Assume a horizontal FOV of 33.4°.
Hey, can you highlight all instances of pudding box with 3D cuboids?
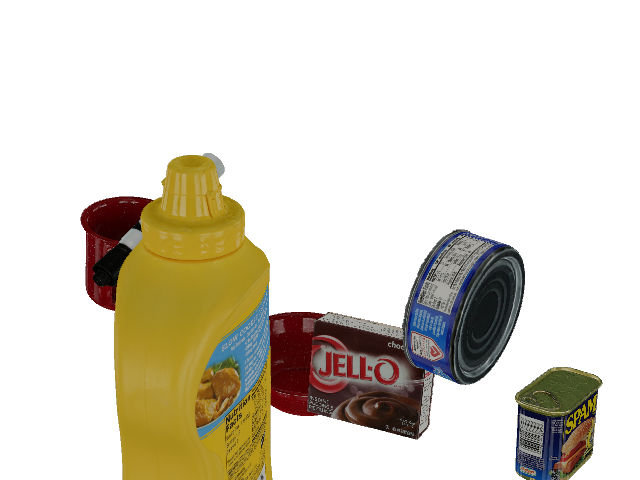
[{"bbox_3d":[0.046,0.120,0.965,0.114,0.090,0.039,10,16,21],"label":"pudding box"}]

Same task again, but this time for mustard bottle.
[{"bbox_3d":[-0.052,0.056,0.451,0.058,0.192,0.096,11,27,17],"label":"mustard bottle"}]

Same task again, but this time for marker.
[{"bbox_3d":[-0.105,-0.013,0.691,0.020,0.020,0.121,0,40,46],"label":"marker"}]

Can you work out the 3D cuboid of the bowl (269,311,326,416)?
[{"bbox_3d":[-0.016,0.143,1.169,0.162,0.055,0.162,3,28,-2],"label":"bowl"}]

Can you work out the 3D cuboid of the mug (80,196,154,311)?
[{"bbox_3d":[-0.184,0.021,1.007,0.093,0.081,0.117,10,29,3],"label":"mug"}]

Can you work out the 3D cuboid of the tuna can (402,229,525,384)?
[{"bbox_3d":[0.084,0.039,0.616,0.034,0.086,0.086,20,11,32],"label":"tuna can"}]

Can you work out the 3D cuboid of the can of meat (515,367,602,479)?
[{"bbox_3d":[0.234,0.184,1.055,0.058,0.084,0.101,14,23,36],"label":"can of meat"}]
